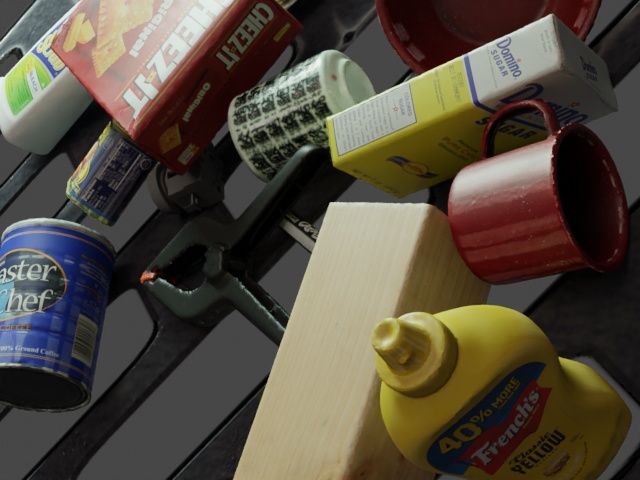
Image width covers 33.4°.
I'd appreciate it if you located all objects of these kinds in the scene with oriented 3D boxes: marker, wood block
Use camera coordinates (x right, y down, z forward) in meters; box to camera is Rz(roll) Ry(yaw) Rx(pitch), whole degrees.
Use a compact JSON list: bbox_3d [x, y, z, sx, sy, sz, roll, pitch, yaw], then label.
[{"bbox_3d":[-0.005,0.001,0.827,0.020,0.020,0.121,-52,43,2],"label":"marker"},{"bbox_3d":[0.032,0.087,0.688,0.091,0.090,0.206,3,67,42],"label":"wood block"}]

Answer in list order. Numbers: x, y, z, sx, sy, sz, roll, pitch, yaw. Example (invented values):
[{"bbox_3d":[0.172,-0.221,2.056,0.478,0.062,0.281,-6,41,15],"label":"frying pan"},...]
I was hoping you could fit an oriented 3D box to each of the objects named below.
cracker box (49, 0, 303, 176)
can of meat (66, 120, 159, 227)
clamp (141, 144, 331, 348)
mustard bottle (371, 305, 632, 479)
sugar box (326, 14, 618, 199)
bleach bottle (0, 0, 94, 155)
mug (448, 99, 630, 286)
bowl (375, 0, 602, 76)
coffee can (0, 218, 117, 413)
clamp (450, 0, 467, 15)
[{"bbox_3d":[-0.136,-0.180,0.941,0.164,0.072,0.214,-51,44,5],"label":"cracker box"},{"bbox_3d":[-0.190,-0.066,0.989,0.084,0.057,0.102,-54,16,4],"label":"can of meat"},{"bbox_3d":[-0.067,0.010,0.851,0.210,0.036,0.164,-2,75,46],"label":"clamp"},{"bbox_3d":[0.087,0.085,0.564,0.096,0.191,0.058,-43,44,12],"label":"mustard bottle"},{"bbox_3d":[0.102,-0.085,0.731,0.177,0.093,0.048,-19,67,32],"label":"sugar box"},{"bbox_3d":[-0.241,-0.203,1.103,0.251,0.068,0.102,-42,50,26],"label":"bleach bottle"},{"bbox_3d":[0.132,-0.029,0.667,0.082,0.093,0.117,-16,85,40],"label":"mug"},{"bbox_3d":[0.122,-0.186,0.773,0.162,0.162,0.055,-39,0,16],"label":"bowl"},{"bbox_3d":[-0.239,0.067,0.930,0.103,0.102,0.140,-18,54,33],"label":"coffee can"},{"bbox_3d":[0.133,-0.254,0.855,0.171,0.039,0.120,-47,48,-1],"label":"clamp"}]
